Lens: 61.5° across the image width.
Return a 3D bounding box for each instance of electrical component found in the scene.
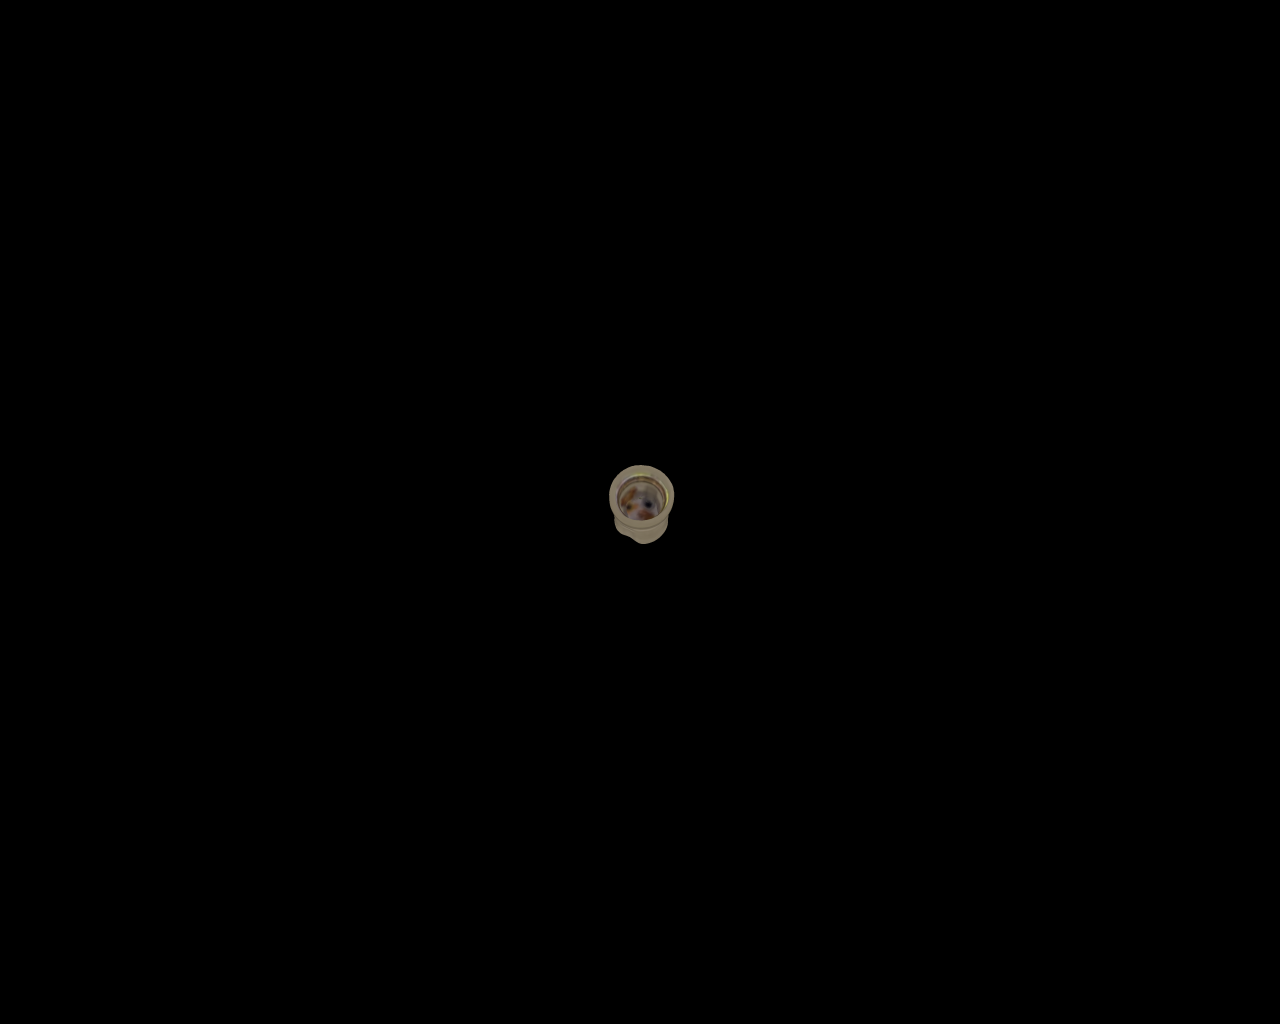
[{"bbox_3d":[0.001,-0.003,0.650,0.040,0.040,0.046,0,-23,0],"label":"electrical component"}]
